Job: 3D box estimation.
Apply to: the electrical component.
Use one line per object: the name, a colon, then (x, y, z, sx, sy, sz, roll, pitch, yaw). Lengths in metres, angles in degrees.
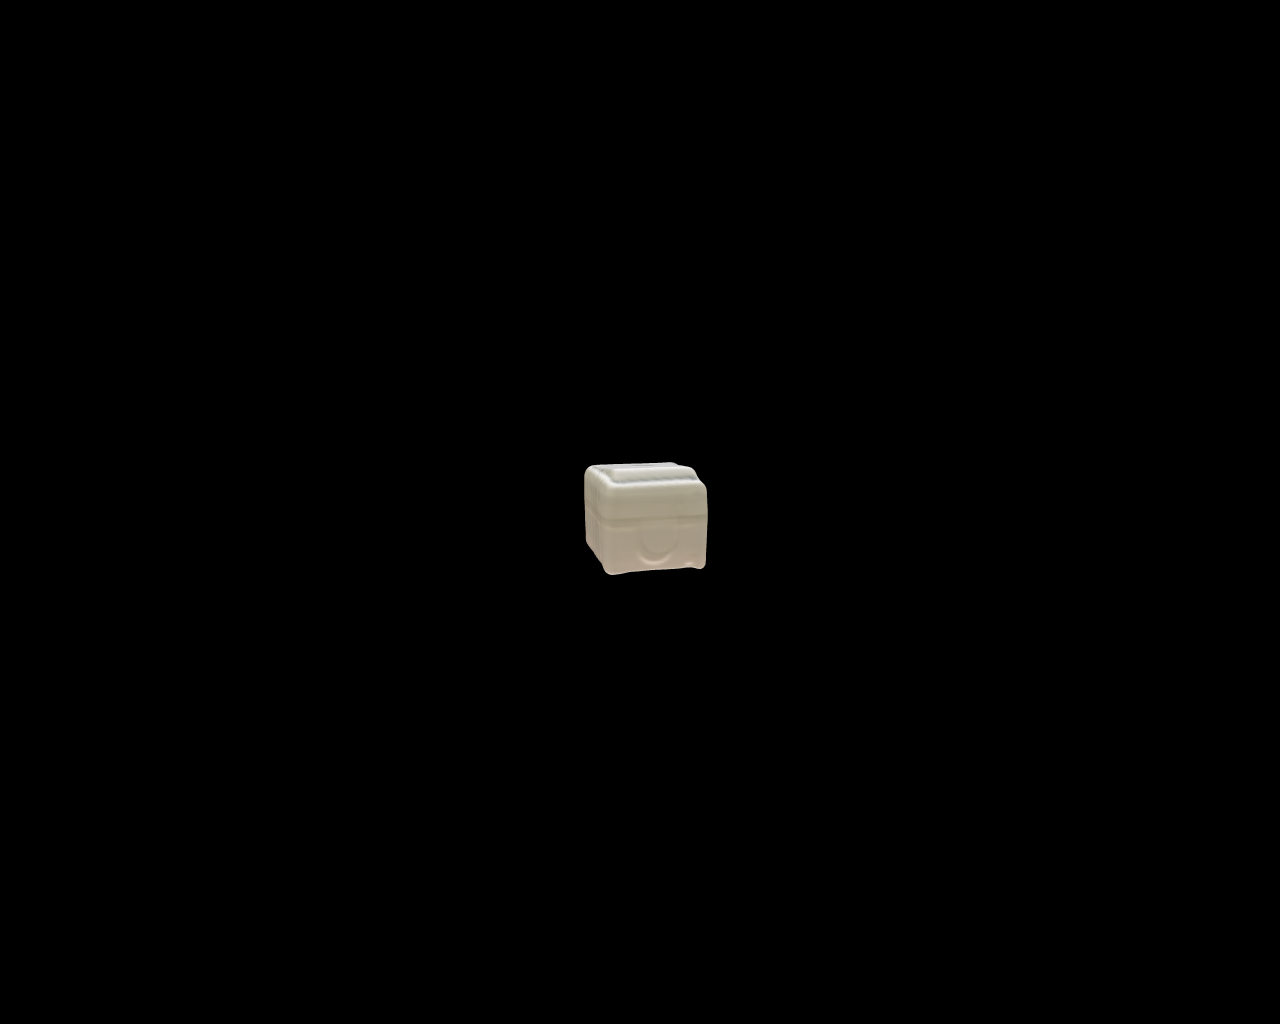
electrical component: (0.001, -0.003, 0.650, 0.062, 0.061, 0.096, -2, 12, -11)
